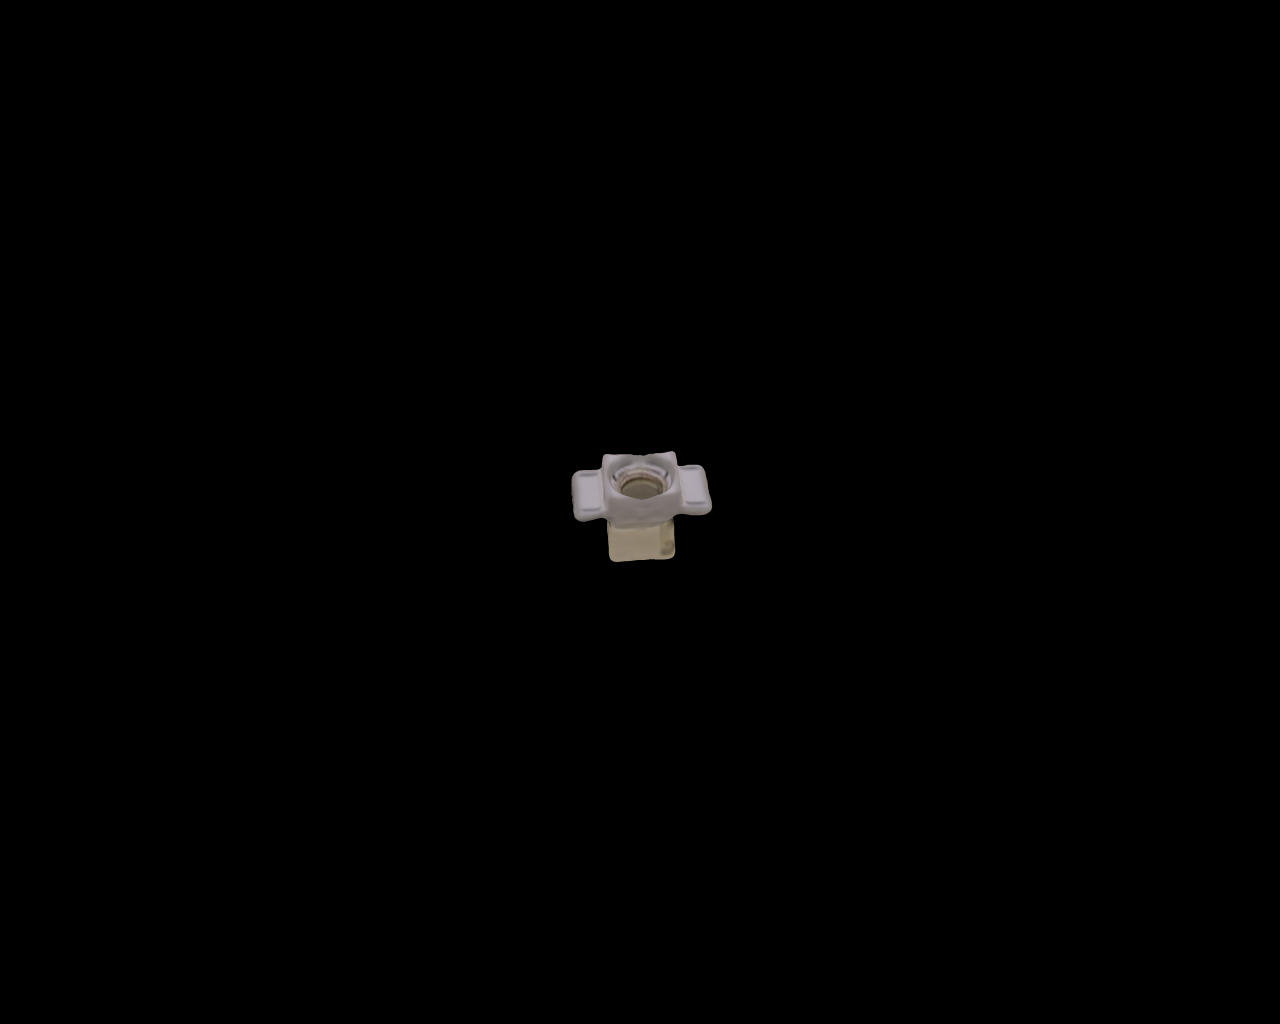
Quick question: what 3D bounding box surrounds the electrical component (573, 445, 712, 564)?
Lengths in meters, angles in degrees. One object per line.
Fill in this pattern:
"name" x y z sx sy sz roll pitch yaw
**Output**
"electrical component" 0.001 -0.003 0.650 0.081 0.063 0.042 -2 43 -2
